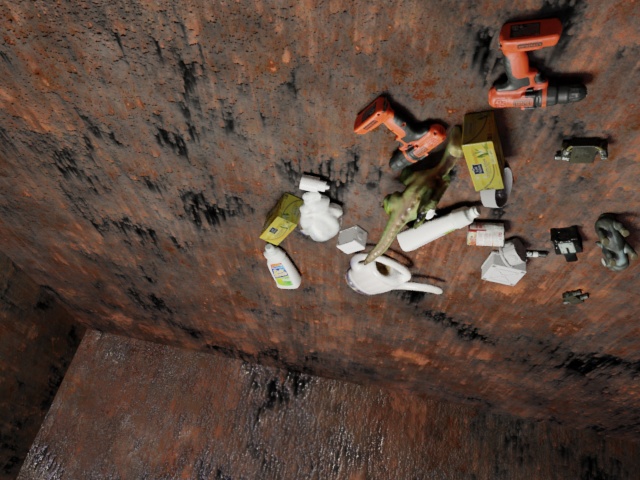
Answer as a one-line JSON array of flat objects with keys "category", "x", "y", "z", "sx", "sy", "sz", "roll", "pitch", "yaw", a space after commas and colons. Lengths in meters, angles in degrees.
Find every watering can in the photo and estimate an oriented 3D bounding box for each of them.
[{"category": "watering can", "x": 0.238, "y": 0.138, "z": 1.792, "sx": 0.345, "sy": 0.106, "sz": 0.221, "roll": 28, "pitch": 148, "yaw": -22}]

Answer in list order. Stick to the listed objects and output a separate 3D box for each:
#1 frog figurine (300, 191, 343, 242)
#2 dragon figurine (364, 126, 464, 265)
[{"category": "frog figurine", "x": 0.005, "y": -0.077, "z": 1.527, "sx": 0.138, "sy": 0.125, "sz": 0.155, "roll": -15, "pitch": 143, "yaw": -16}, {"category": "dragon figurine", "x": 0.226, "y": -0.085, "z": 1.239, "sx": 0.122, "sy": 0.408, "sz": 0.244, "roll": 31, "pitch": -173, "yaw": 0}]
